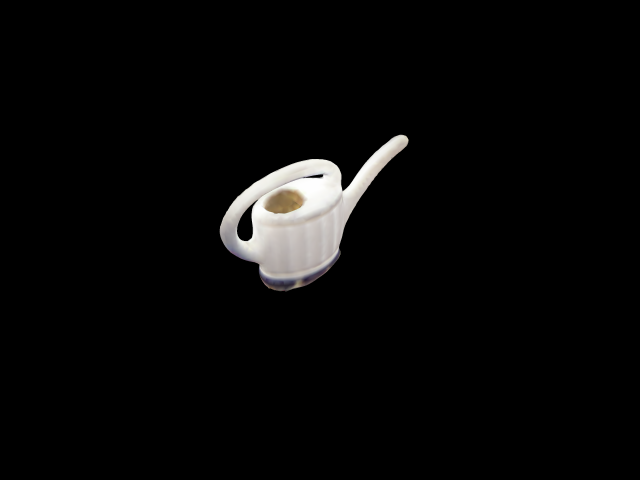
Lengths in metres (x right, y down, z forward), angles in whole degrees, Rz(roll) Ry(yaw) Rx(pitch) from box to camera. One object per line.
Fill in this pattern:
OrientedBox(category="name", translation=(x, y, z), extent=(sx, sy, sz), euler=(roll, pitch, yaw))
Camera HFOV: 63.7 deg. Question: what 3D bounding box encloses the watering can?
OrientedBox(category="watering can", translation=(0.003, -0.043, 0.850), extent=(0.350, 0.219, 0.106), euler=(-23, 47, -23))
